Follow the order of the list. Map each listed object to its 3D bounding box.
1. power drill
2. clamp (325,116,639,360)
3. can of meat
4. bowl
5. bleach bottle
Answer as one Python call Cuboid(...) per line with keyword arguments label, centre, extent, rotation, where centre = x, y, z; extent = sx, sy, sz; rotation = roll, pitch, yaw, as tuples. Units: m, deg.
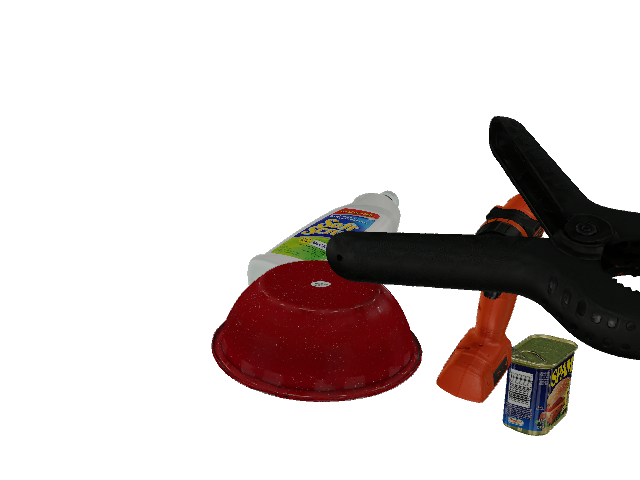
Cuboid(label="power drill", centre=(0.164, 0.060, 1.028), extent=(0.057, 0.188, 0.184), rotation=(22, 29, 20))
Cuboid(label="clamp", centre=(0.119, 0.011, 0.527), extent=(0.164, 0.036, 0.210), rotation=(-31, 47, -32))
Cuboid(label="can of meat", centre=(0.242, 0.159, 1.182), extent=(0.058, 0.084, 0.101), rotation=(12, 16, 30))
Cuboid(label="bowl", centre=(-0.001, 0.058, 0.807), extent=(0.162, 0.055, 0.162), rotation=(2, 22, -1))
Cuboid(label="bleach bottle", centre=(0.020, 0.001, 1.329), extent=(0.103, 0.068, 0.250), rotation=(16, 36, 27))
